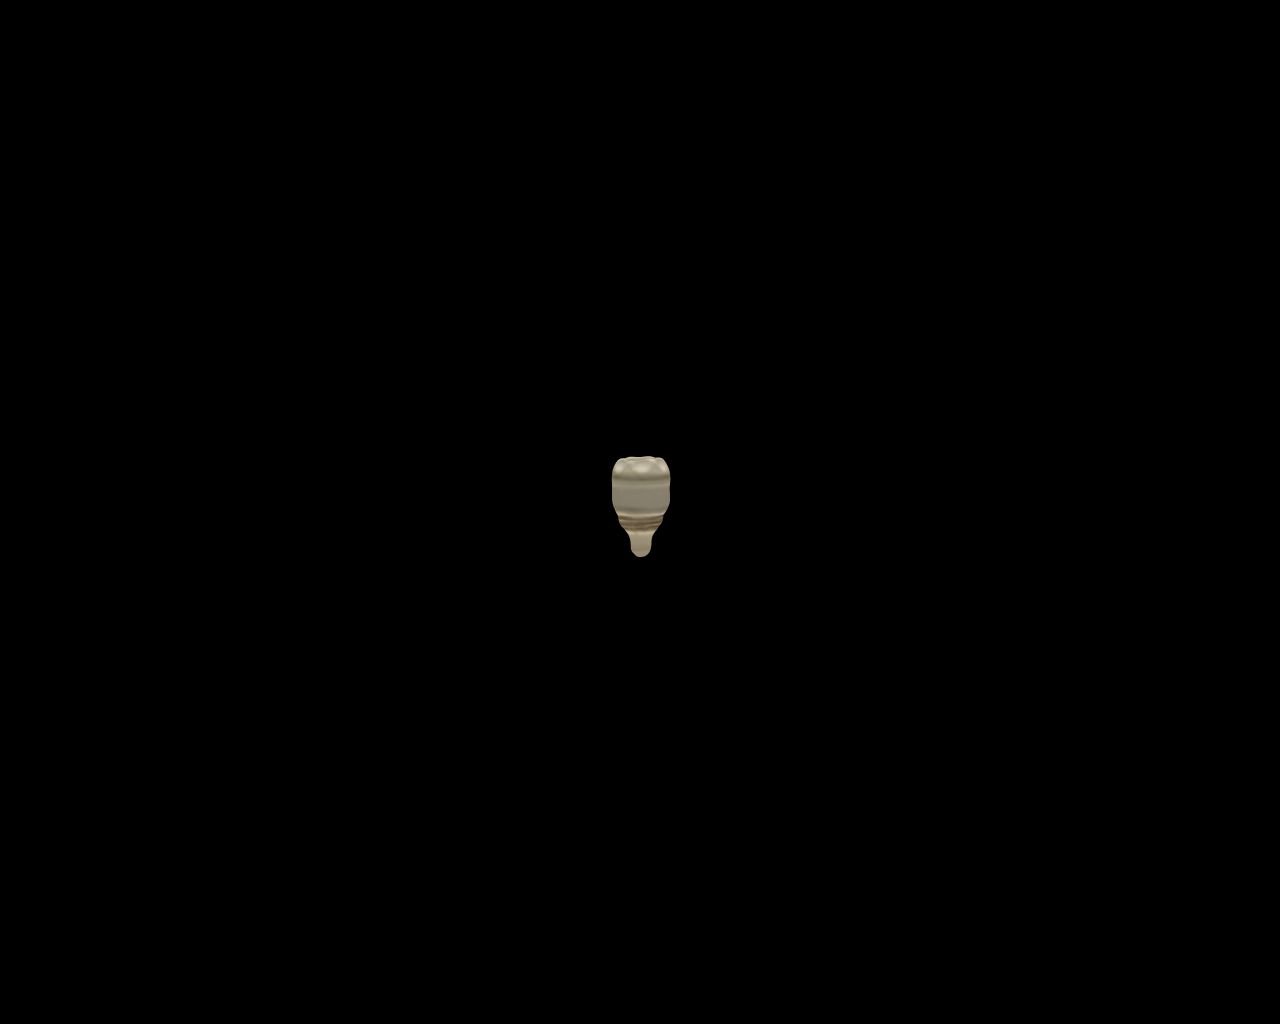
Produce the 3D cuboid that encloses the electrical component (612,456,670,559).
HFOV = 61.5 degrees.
[{"bbox_3d":[0.001,-0.003,0.650,0.035,0.061,0.035,0,7,0],"label":"electrical component"}]
